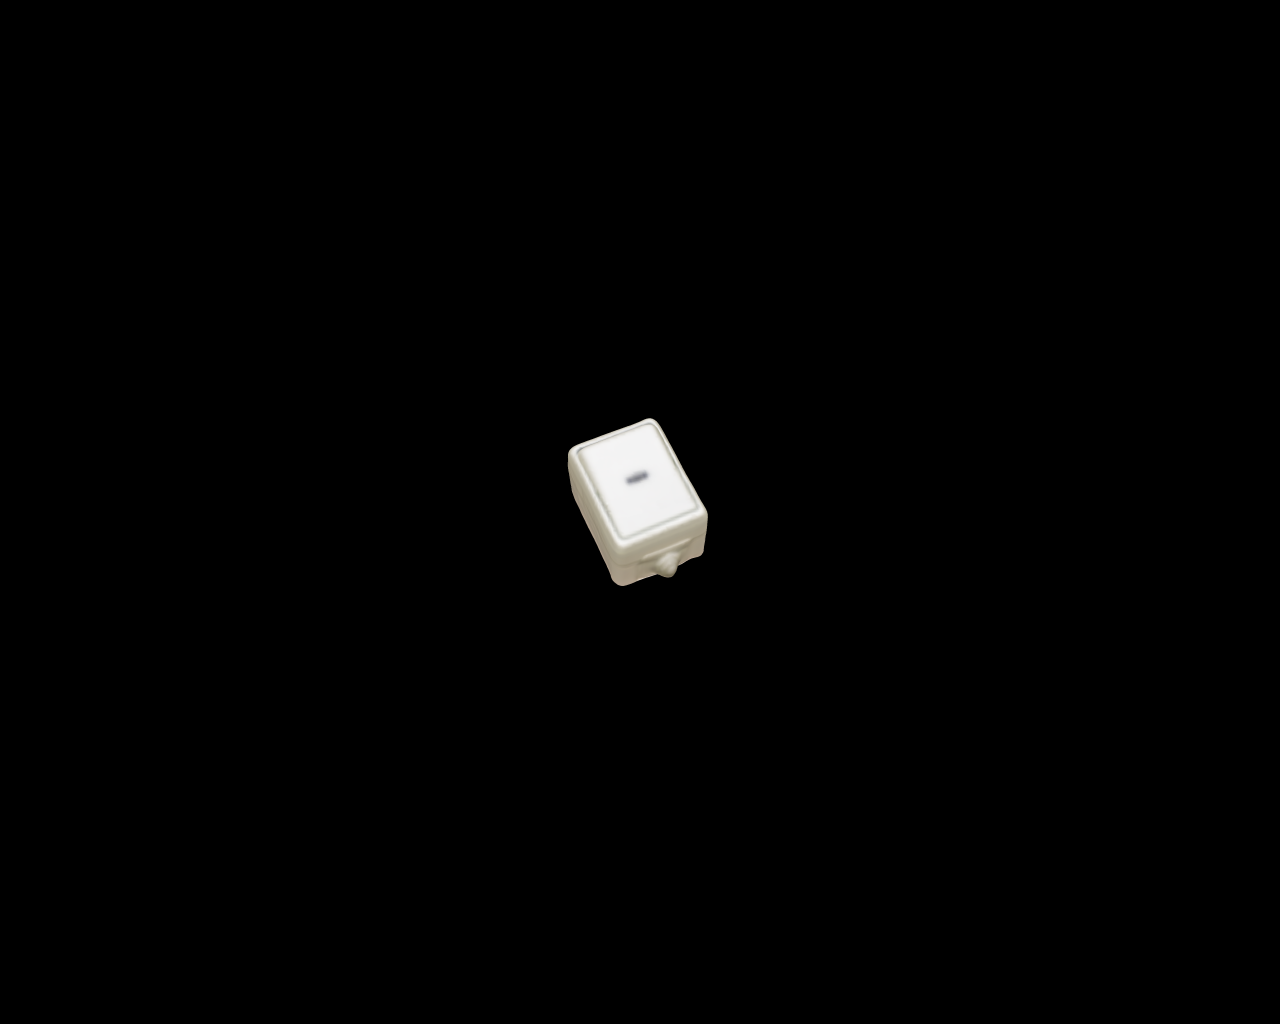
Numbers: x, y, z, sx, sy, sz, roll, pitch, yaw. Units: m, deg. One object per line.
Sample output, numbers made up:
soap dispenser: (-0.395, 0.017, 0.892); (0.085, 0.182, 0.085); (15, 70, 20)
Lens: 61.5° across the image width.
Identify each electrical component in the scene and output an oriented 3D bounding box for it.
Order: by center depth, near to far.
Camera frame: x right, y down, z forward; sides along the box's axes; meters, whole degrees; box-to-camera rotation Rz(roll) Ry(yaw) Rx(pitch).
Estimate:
electrical component: (0.001, -0.003, 0.650); (0.062, 0.096, 0.061); (-21, -28, -12)
